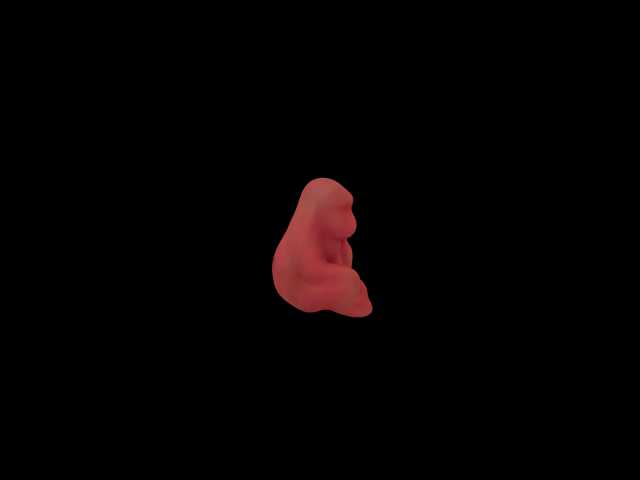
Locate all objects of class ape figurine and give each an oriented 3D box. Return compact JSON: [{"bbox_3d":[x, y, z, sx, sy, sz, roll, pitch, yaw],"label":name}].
[{"bbox_3d":[0.004,0.001,0.400,0.076,0.092,0.078,8,32,14],"label":"ape figurine"}]
